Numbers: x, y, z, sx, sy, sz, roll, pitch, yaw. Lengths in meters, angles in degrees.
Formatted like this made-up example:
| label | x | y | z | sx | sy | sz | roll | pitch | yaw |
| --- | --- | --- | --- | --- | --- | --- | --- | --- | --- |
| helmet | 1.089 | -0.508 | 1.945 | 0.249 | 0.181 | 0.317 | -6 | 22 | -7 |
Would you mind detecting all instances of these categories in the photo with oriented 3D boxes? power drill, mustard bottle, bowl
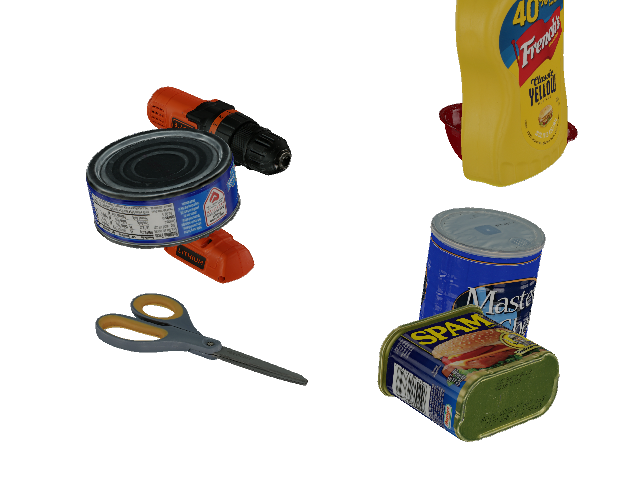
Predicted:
| label | x | y | z | sx | sy | sz | roll | pitch | yaw |
| --- | --- | --- | --- | --- | --- | --- | --- | --- | --- |
| power drill | -0.105 | -0.053 | 1.107 | 0.185 | 0.188 | 0.057 | 28 | 38 | 34 |
| mustard bottle | 0.133 | -0.140 | 0.739 | 0.058 | 0.191 | 0.096 | 20 | 39 | 41 |
| bowl | 0.216 | -0.115 | 1.252 | 0.162 | 0.055 | 0.162 | 5 | 23 | -2 |

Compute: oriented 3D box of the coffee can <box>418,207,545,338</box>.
| label | x | y | z | sx | sy | sz | roll | pitch | yaw |
| --- | --- | --- | --- | --- | --- | --- | --- | --- | --- |
| coffee can | 0.144 | 0.053 | 0.984 | 0.103 | 0.140 | 0.103 | 5 | 23 | -2 |

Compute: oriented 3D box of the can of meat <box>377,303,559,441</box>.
| label | x | y | z | sx | sy | sz | roll | pitch | yaw |
| --- | --- | --- | --- | --- | --- | --- | --- | --- | --- |
| can of meat | 0.106 | 0.094 | 0.758 | 0.101 | 0.057 | 0.084 | -13 | 27 | -34 |

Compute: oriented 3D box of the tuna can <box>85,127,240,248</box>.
| label | x | y | z | sx | sy | sz | roll | pitch | yaw |
| --- | --- | --- | --- | --- | --- | --- | --- | --- | --- |
| tuna can | -0.090 | -0.032 | 0.614 | 0.086 | 0.034 | 0.086 | -4 | 32 | 2 |

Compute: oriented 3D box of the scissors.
| label | x | y | z | sx | sy | sz | roll | pitch | yaw |
| --- | --- | --- | --- | --- | --- | --- | --- | --- | --- |
| scissors | -0.104 | 0.087 | 0.980 | 0.202 | 0.016 | 0.096 | 10 | 28 | 5 |
